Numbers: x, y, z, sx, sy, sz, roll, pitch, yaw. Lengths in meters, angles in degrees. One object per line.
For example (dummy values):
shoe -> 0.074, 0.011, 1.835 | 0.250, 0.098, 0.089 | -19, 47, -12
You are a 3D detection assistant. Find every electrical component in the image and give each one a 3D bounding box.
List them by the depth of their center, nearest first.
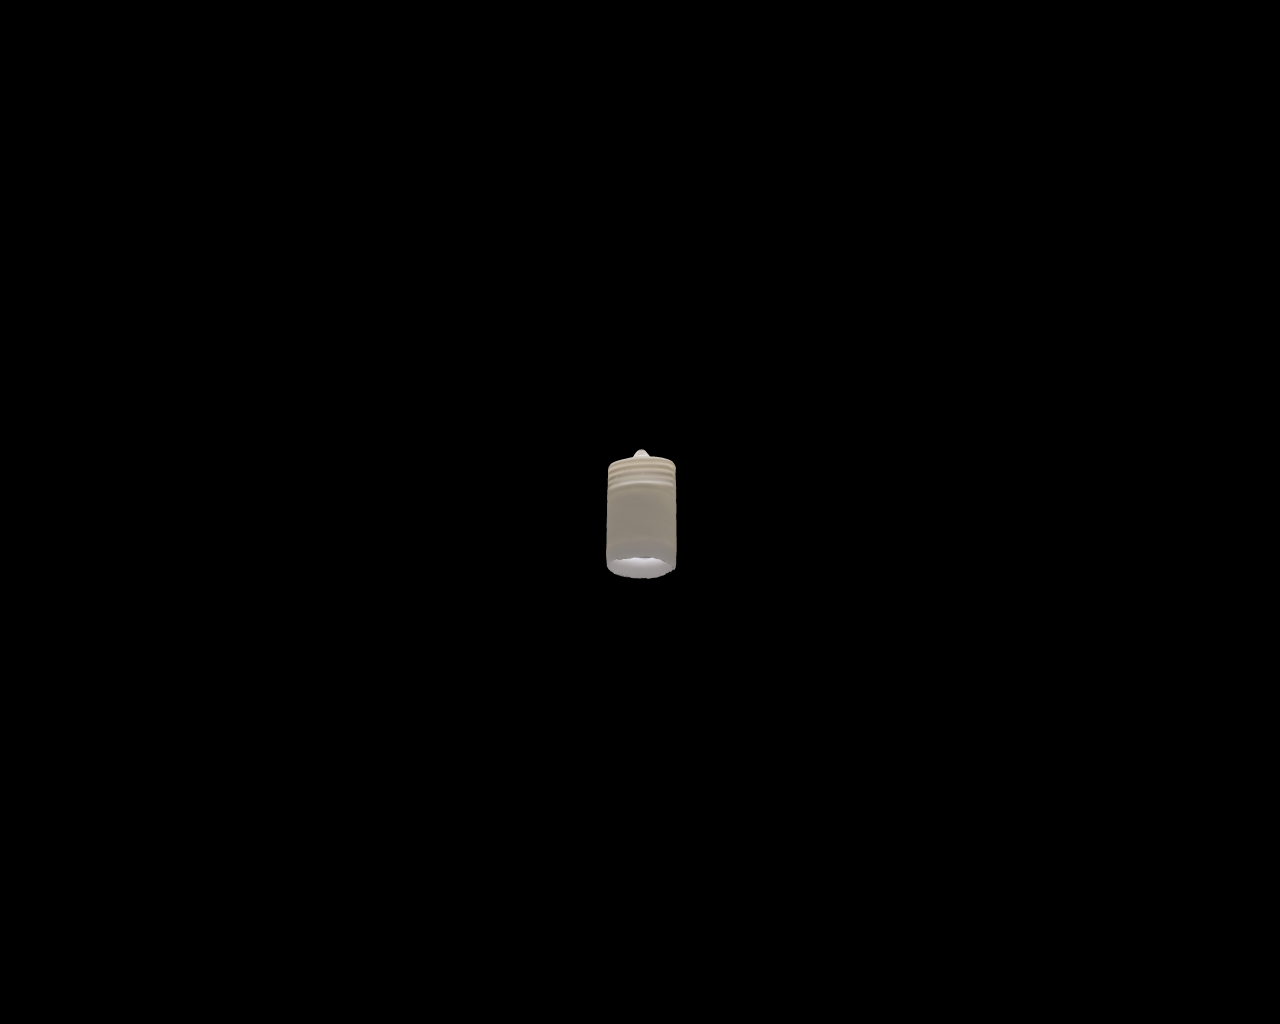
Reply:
electrical component -> 0.001, -0.003, 0.650 | 0.043, 0.081, 0.043 | 0, -22, 0
